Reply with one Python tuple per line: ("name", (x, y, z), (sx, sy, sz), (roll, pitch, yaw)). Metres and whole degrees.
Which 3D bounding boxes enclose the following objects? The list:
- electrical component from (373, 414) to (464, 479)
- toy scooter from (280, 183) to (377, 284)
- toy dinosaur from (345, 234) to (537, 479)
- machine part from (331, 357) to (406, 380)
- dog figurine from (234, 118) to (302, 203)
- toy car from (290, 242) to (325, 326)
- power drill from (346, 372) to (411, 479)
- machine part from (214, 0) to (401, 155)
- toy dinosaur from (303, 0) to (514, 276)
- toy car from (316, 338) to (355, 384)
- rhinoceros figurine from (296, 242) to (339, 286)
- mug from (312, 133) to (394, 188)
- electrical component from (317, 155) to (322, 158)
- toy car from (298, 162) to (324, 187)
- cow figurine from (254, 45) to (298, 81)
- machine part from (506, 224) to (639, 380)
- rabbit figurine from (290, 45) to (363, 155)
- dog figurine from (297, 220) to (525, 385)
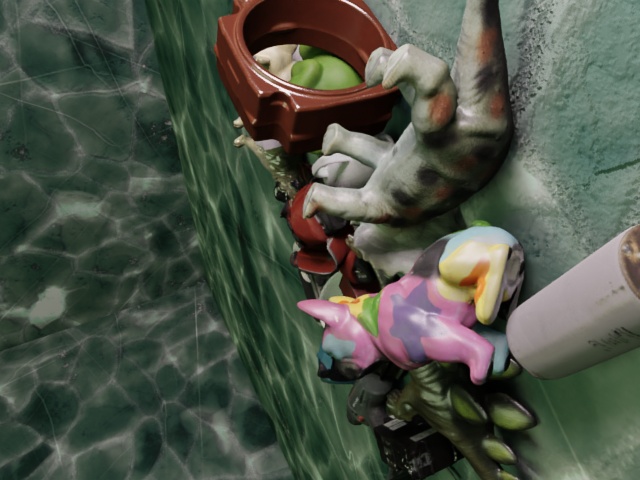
("electrical component", (0.151, 0.299, 0.812), (0.134, 0.115, 0.058), (171, 86, -72))
("toy scooter", (-0.002, -0.002, 0.791), (0.135, 0.075, 0.183), (-4, 130, 41))
("toy dinosaur", (0.166, 0.189, 0.689), (0.471, 0.105, 0.198), (59, 156, 4))
("machine part", (0.084, 0.204, 0.917), (0.084, 0.139, 0.039), (102, -174, -64))
("dog figurine", (-0.066, -0.173, 1.041), (0.190, 0.121, 0.172), (51, 160, 14))
("toy car", (-0.013, 0.096, 1.181), (0.074, 0.056, 0.201), (2, 111, 64))
("power drill", (0.112, 0.356, 0.991), (0.231, 0.086, 0.207), (97, 161, -45))
("machine part", (-0.012, -0.213, 0.653), (0.201, 0.201, 0.087), (63, 156, 25))
("toy dinosaur", (0.111, -0.088, 0.542), (0.404, 0.192, 0.131), (132, 152, -53))
("toy car", (0.046, 0.198, 1.041), (0.103, 0.109, 0.161), (-104, 16, -56))
("rhinoceros figurine", (0.011, 0.035, 1.042), (0.112, 0.073, 0.190), (62, 159, -4))
("mug", (0.050, -0.107, 0.741), (0.107, 0.109, 0.081), (145, 126, -60))
("electrical component", (0.026, -0.144, 0.853), (0.078, 0.045, 0.102), (87, 156, -43))
("toy car", (0.027, -0.044, 0.878), (0.202, 0.053, 0.089), (59, -179, -17))
("cow figurine", (-0.058, -0.249, 0.869), (0.086, 0.127, 0.194), (35, 142, 57))
("machine part", (0.223, 0.058, 0.434), (0.079, 0.079, 0.243), (65, 160, 20))
("rabbit figurine", (-0.028, -0.193, 0.763), (0.121, 0.170, 0.159), (96, 150, -52))
("dog figurine", (0.089, 0.066, 0.571), (0.219, 0.108, 0.191), (9, 96, 29))
